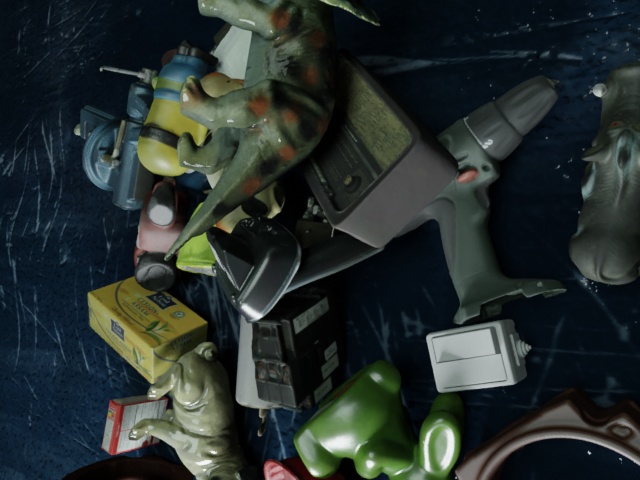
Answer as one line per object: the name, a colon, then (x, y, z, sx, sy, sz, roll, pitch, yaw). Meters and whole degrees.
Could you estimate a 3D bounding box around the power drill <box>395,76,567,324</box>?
power drill: (0.171, -0.029, 0.553, 0.232, 0.086, 0.207, -30, 74, 29)

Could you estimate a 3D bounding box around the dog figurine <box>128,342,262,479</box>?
dog figurine: (-0.133, 0.254, 0.723, 0.191, 0.121, 0.172, 30, 106, 18)

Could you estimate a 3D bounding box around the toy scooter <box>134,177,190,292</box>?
toy scooter: (-0.234, -0.021, 0.804, 0.135, 0.075, 0.183, -104, 25, -53)

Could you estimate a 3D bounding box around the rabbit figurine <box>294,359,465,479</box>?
rabbit figurine: (0.087, 0.220, 0.581, 0.159, 0.121, 0.170, -43, 82, 16)

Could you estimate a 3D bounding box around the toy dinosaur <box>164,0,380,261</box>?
toy dinosaur: (-0.042, -0.165, 0.567, 0.192, 0.131, 0.404, 10, 100, -8)

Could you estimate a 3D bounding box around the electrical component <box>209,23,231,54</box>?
electrical component: (-0.132, -0.294, 0.812, 0.094, 0.021, 0.063, -39, 66, 23)

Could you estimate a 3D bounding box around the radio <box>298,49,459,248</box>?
radio: (0.043, -0.106, 0.601, 0.131, 0.073, 0.230, -48, 38, 20)

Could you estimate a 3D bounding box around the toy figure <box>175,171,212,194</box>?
toy figure: (-0.141, -0.102, 0.777, 0.155, 0.064, 0.058, 2, 48, 29)

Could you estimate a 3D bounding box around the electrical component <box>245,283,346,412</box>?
electrical component: (-0.024, 0.130, 0.632, 0.058, 0.115, 0.134, 3, 106, 36)

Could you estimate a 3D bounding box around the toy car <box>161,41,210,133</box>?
toy car: (-0.193, -0.222, 0.829, 0.089, 0.053, 0.202, -42, 63, 20)

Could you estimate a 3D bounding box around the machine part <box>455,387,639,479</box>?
machine part: (0.236, 0.253, 0.476, 0.201, 0.087, 0.201, -43, 66, 22)

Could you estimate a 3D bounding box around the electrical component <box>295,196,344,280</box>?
electrical component: (-0.002, -0.001, 0.683, 0.078, 0.045, 0.102, 18, 95, 32)

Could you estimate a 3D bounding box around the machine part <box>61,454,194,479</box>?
machine part: (-0.270, 0.358, 0.749, 0.180, 0.179, 0.056, 4, 89, 33)

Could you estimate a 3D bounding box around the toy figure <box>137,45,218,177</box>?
toy figure: (-0.197, -0.176, 0.738, 0.082, 0.089, 0.180, 18, 96, 48)

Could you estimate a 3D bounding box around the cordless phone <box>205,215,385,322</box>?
cordless phone: (-0.030, 0.009, 0.620, 0.147, 0.184, 0.088, -145, 39, -63)

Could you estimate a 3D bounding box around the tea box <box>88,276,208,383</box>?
tea box: (-0.257, 0.125, 0.797, 0.170, 0.098, 0.068, 26, 122, 31)

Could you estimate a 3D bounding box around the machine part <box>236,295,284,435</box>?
machine part: (-0.066, 0.124, 0.693, 0.079, 0.079, 0.243, 0, 86, 33)

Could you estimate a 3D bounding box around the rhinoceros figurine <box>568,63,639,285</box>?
rhinoceros figurine: (0.264, -0.057, 0.476, 0.073, 0.112, 0.190, 14, 101, 36)

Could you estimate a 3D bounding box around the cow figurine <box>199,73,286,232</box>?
cow figurine: (-0.102, -0.115, 0.675, 0.127, 0.085, 0.194, -19, 97, 29)

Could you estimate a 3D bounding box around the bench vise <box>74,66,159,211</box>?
bench vise: (-0.320, -0.172, 0.853, 0.241, 0.129, 0.223, 25, 119, 35)
